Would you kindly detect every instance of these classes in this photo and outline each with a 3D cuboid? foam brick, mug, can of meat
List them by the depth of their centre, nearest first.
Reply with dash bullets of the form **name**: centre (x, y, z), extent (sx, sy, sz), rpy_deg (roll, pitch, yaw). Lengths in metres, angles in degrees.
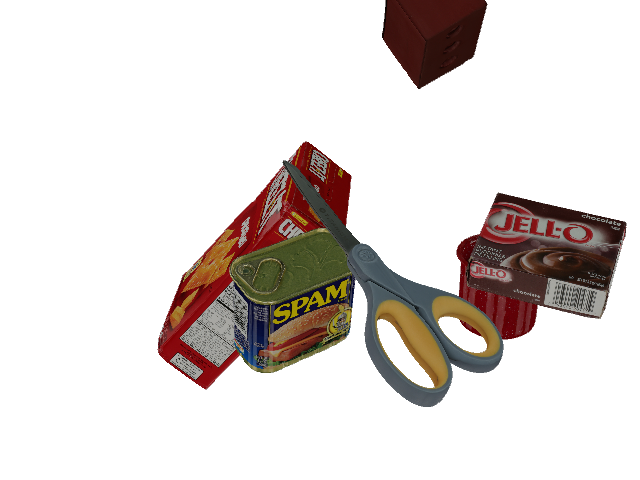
- **foam brick**: centre (0.080, -0.156, 0.762), extent (0.053, 0.051, 0.078), rpy_deg (-30, -16, -8)
- **can of meat**: centre (-0.021, 0.049, 0.849), extent (0.102, 0.084, 0.057), rpy_deg (-21, 47, -26)
- **mug**: centre (0.183, 0.043, 1.112), extent (0.093, 0.081, 0.117), rpy_deg (-4, 29, -8)

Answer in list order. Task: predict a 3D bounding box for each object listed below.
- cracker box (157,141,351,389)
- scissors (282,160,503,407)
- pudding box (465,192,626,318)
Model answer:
- **cracker box**: centre (-0.065, 0.021, 1.060), extent (0.072, 0.214, 0.164), rpy_deg (37, 23, -14)
- **scissors**: centre (0.047, 0.018, 0.671), extent (0.096, 0.202, 0.016), rpy_deg (-1, -44, -24)
- **pudding box**: centre (0.185, 0.011, 0.874), extent (0.113, 0.039, 0.090), rpy_deg (16, 45, 15)
